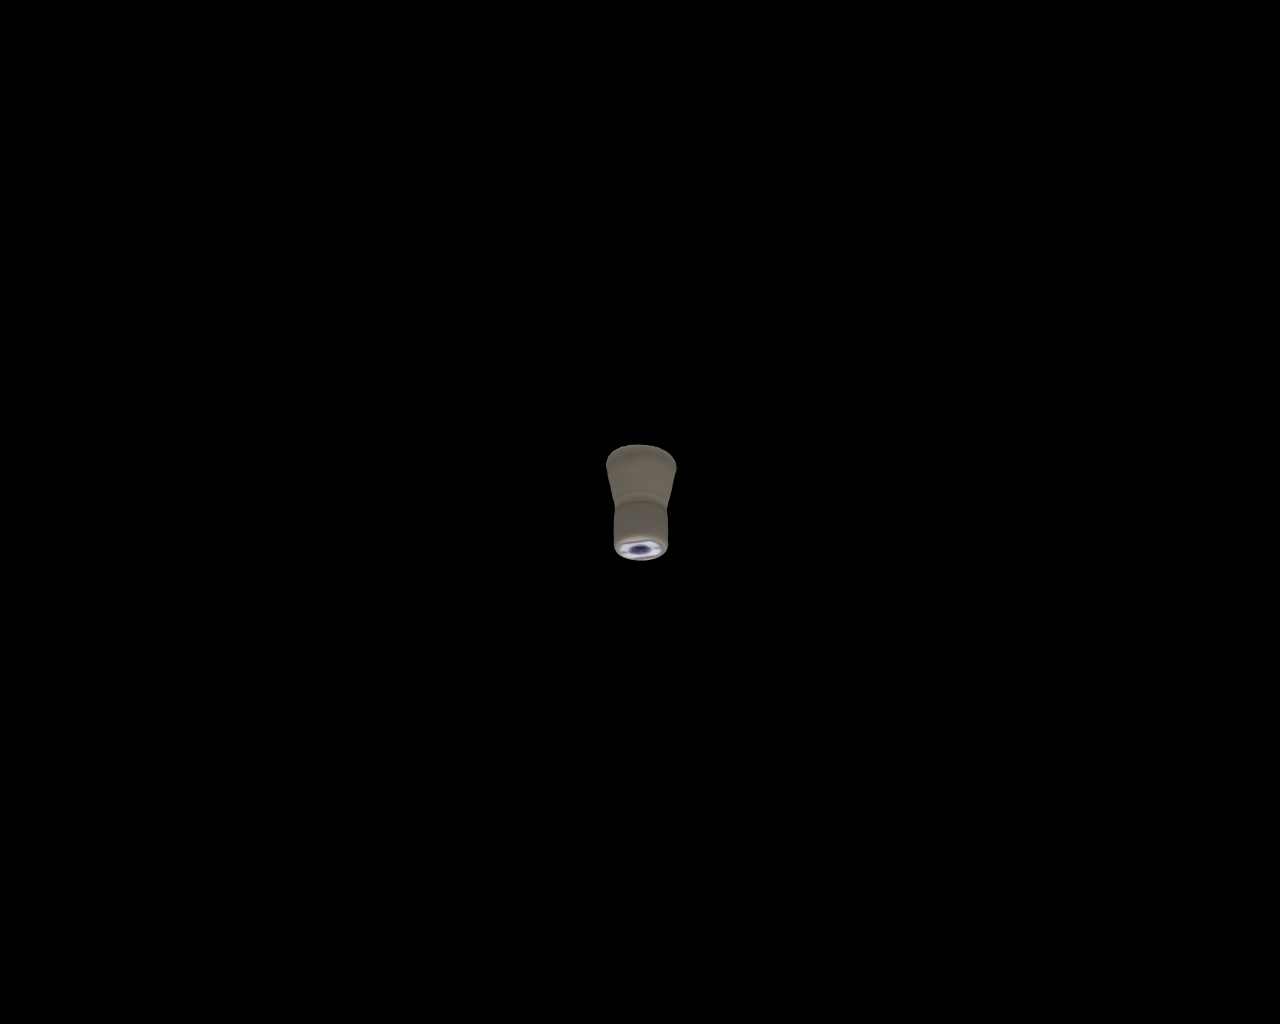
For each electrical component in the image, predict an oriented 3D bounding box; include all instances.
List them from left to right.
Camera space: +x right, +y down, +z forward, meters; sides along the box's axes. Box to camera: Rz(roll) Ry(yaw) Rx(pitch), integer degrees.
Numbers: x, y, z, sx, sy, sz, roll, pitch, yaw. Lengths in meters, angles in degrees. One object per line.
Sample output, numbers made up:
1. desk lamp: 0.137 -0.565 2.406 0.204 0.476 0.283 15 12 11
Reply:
1. electrical component: 0.001 -0.003 0.650 0.044 0.065 0.044 0 -31 0
